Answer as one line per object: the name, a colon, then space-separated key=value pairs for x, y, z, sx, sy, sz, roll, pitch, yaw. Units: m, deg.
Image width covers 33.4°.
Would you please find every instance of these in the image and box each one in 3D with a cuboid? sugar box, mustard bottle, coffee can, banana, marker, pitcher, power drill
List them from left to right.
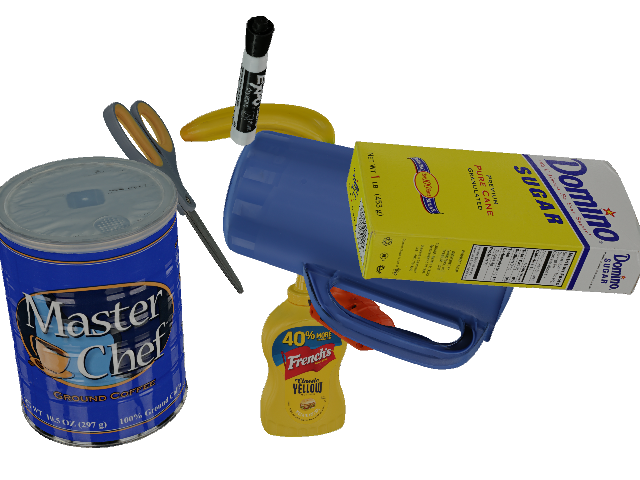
coffee can: x=-0.132 y=0.035 z=0.630 sx=0.103 sy=0.140 sz=0.103 roll=1 pitch=31 yaw=-1
marker: x=-0.049 y=-0.113 z=0.757 sx=0.020 sy=0.020 sz=0.121 roll=0 pitch=-34 yaw=-11
banana: x=-0.065 y=-0.134 z=1.250 sx=0.198 sy=0.037 sz=0.069 roll=8 pitch=40 yaw=17
mustard bottle: x=-0.018 y=0.124 z=1.199 sx=0.096 sy=0.192 sz=0.058 roll=-2 pitch=19 yaw=-11
power drill: x=0.049 y=0.012 z=1.079 sx=0.057 sy=0.188 sz=0.185 roll=-8 pitch=24 yaw=-32
pitcher: x=0.044 y=-0.002 z=0.882 sx=0.243 sy=0.145 sz=0.149 roll=16 pitch=18 yaw=9
sugar box: x=0.109 y=-0.016 z=0.677 sx=0.176 sy=0.048 sz=0.093 roll=1 pitch=43 yaw=-7

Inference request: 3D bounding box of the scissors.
scissors: x=-0.125 y=-0.049 z=0.968 sx=0.016 sy=0.201 sz=0.096 roll=-29 pitch=24 yaw=19
